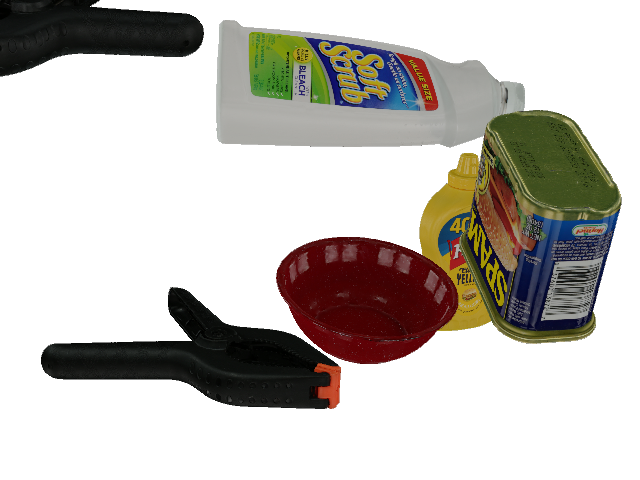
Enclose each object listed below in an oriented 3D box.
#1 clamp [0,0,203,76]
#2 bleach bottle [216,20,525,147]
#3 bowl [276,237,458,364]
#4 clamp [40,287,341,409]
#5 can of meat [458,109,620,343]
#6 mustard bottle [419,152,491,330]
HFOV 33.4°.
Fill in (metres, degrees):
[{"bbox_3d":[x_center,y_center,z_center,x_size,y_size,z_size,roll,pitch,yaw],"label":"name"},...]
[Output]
[{"bbox_3d":[-0.167,-0.129,0.616,0.171,0.039,0.120,-10,31,-29],"label":"clamp"},{"bbox_3d":[0.041,-0.126,0.880,0.250,0.102,0.068,1,-28,-4],"label":"bleach bottle"},{"bbox_3d":[0.039,0.061,0.947,0.162,0.055,0.162,6,30,-3],"label":"bowl"},{"bbox_3d":[-0.076,0.081,0.796,0.210,0.036,0.164,9,20,20],"label":"clamp"},{"bbox_3d":[0.116,-0.010,0.571,0.057,0.084,0.102,-3,37,-9],"label":"can of meat"},{"bbox_3d":[0.152,0.000,1.153,0.096,0.192,0.058,-6,21,-22],"label":"mustard bottle"}]
